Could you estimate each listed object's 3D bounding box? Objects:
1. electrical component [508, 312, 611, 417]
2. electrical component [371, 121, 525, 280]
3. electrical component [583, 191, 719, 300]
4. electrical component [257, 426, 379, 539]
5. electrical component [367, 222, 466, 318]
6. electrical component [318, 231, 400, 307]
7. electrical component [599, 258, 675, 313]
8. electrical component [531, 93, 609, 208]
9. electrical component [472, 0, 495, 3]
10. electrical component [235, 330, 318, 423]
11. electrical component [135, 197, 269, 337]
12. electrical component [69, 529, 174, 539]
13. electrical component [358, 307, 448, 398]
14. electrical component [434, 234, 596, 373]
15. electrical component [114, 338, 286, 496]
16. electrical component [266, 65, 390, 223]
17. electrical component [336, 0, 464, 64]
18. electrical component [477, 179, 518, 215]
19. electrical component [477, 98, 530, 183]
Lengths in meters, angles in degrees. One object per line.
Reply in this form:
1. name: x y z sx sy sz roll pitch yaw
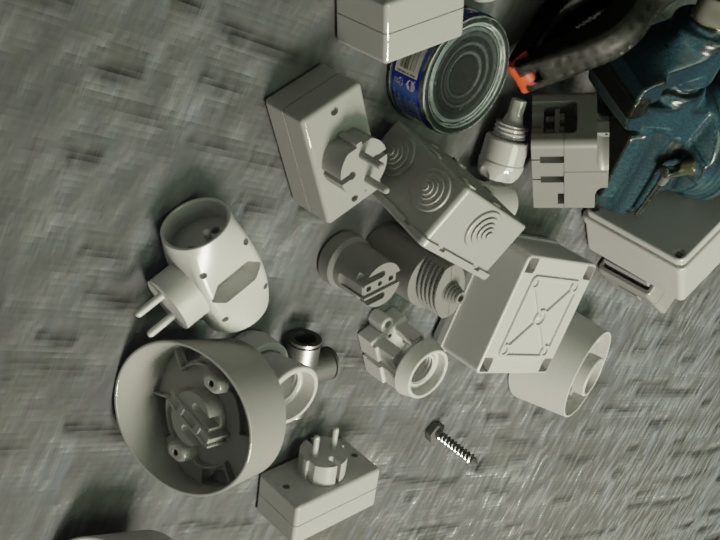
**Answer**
1. electrical component: 0.192 0.088 1.016 0.099 0.064 0.099 -43 148 -35
2. electrical component: 0.055 -0.048 0.728 0.048 0.099 0.100 -50 143 12
3. electrical component: 0.274 -0.045 0.954 0.109 0.109 0.056 -42 142 -18
4. electrical component: -0.030 0.153 0.821 0.083 0.047 0.075 -18 128 -39
5. electrical component: 0.043 0.002 0.764 0.043 0.081 0.043 -27 133 -32
6. electrical component: 0.000 0.000 0.745 0.040 0.046 0.040 -27 133 -32
7. electrical component: 0.280 -0.019 1.015 0.096 0.062 0.061 -56 142 0
8. electrical component: 0.159 -0.089 0.815 0.089 0.056 0.050 71 22 -60
9. electrical component: 0.079 -0.202 0.691 0.040 0.040 0.046 -48 135 -10
10. electrical component: -0.062 0.071 0.722 0.045 0.055 0.045 -27 133 -32
11. electrical component: -0.100 0.009 0.647 0.079 0.043 0.077 -40 139 -19
12. electrical component: -0.154 0.218 0.700 0.064 0.099 0.099 1 116 -54
13. electrical component: 0.033 0.066 0.820 0.048 0.055 0.066 -36 138 -24
14. electrical component: 0.129 0.027 0.893 0.109 0.056 0.108 6 112 -49
15. electrical component: -0.097 0.089 0.668 0.064 0.099 0.099 -7 121 -51
16. electrical component: -0.009 -0.070 0.661 0.047 0.076 0.083 -37 138 -23
17. electrical component: 0.025 -0.174 0.646 0.066 0.047 0.076 -27 133 -32
18. electrical component: 0.093 -0.050 0.814 0.046 0.040 0.040 -10 123 -49
19. electrical component: 0.110 -0.098 0.802 0.035 0.035 0.061 -6 118 -44
